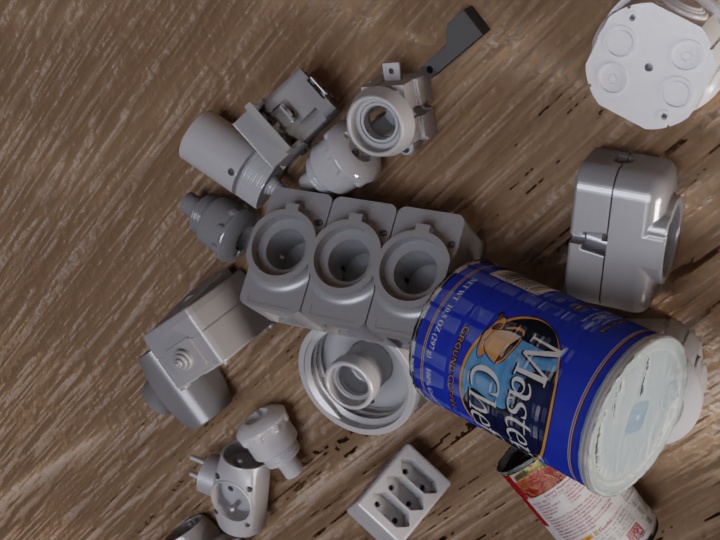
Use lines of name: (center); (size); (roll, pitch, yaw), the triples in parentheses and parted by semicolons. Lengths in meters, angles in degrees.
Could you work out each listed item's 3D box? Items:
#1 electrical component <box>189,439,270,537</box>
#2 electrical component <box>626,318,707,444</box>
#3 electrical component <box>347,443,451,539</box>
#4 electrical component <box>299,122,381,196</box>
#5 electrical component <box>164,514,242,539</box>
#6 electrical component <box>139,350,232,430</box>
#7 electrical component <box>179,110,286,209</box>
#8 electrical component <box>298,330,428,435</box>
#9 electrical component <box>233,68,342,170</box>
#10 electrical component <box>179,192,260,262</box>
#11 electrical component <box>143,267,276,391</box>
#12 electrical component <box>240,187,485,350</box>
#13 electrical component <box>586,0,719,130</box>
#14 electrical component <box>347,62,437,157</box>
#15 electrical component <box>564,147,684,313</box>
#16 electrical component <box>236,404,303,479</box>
electrical component: (-0.118, 0.186, 0.952); (0.079, 0.044, 0.077); (18, 121, 20)
electrical component: (0.192, 0.073, 0.721); (0.080, 0.051, 0.080); (12, 118, 24)
electrical component: (0.026, 0.185, 0.865); (0.047, 0.065, 0.076); (42, 155, 5)
electrical component: (-0.019, -0.074, 0.772); (0.062, 0.048, 0.048); (-31, 96, 42)
electrical component: (-0.132, 0.266, 1.000); (0.079, 0.043, 0.077); (-28, 98, 36)
electrical component: (-0.162, 0.101, 0.935); (0.079, 0.044, 0.077); (-32, 95, 36)
electrical component: (-0.091, -0.080, 0.808); (0.081, 0.043, 0.043); (34, 125, 10)
electrical component: (0.004, 0.074, 0.820); (0.108, 0.060, 0.108); (12, 119, 24)
electrical component: (-0.048, -0.107, 0.754); (0.064, 0.081, 0.042); (-43, 90, 8)
electrical component: (-0.113, -0.039, 0.841); (0.062, 0.048, 0.048); (32, 125, 21)
electrical component: (-0.124, 0.047, 0.855); (0.062, 0.096, 0.061); (-31, 95, 35)
electrical component: (0.000, 0.000, 0.759); (0.150, 0.062, 0.089); (10, 76, 25)
electrical component: (0.176, -0.125, 0.634); (0.080, 0.051, 0.080); (12, 119, 24)
electrical component: (0.022, -0.105, 0.726); (0.048, 0.055, 0.066); (2, 114, 28)
electrical component: (0.169, -0.024, 0.685); (0.059, 0.054, 0.095); (13, 119, 23)
electrical component: (-0.071, 0.148, 0.909); (0.048, 0.048, 0.062); (-21, 109, 35)
